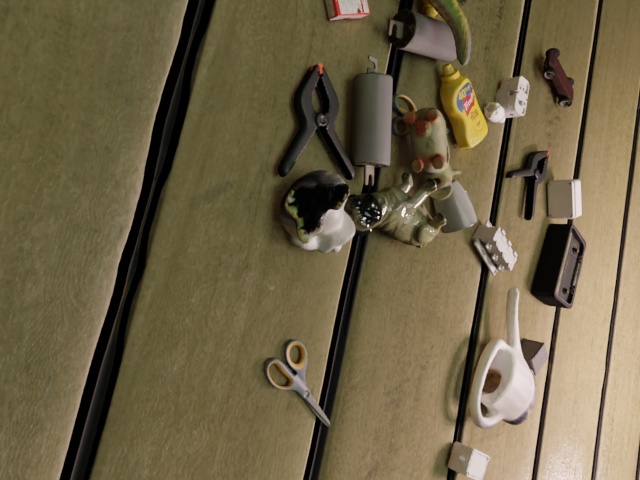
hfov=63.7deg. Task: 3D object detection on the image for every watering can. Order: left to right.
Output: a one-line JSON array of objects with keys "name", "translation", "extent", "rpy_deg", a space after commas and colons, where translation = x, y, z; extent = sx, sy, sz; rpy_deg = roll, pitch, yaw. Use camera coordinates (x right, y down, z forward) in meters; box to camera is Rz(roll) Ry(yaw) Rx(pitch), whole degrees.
[{"name": "watering can", "translation": [0.471, 0.312, 1.289], "extent": [0.104, 0.353, 0.221], "rpy_deg": [4, -32, 49]}]

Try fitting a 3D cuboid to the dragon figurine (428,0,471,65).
[{"name": "dragon figurine", "translation": [0.187, -0.550, 1.011], "extent": [0.243, 0.414, 0.121], "rpy_deg": [4, -11, -8]}]

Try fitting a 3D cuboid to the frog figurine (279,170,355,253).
[{"name": "frog figurine", "translation": [0.003, -0.045, 0.898], "extent": [0.123, 0.138, 0.158], "rpy_deg": [20, -6, 16]}]
